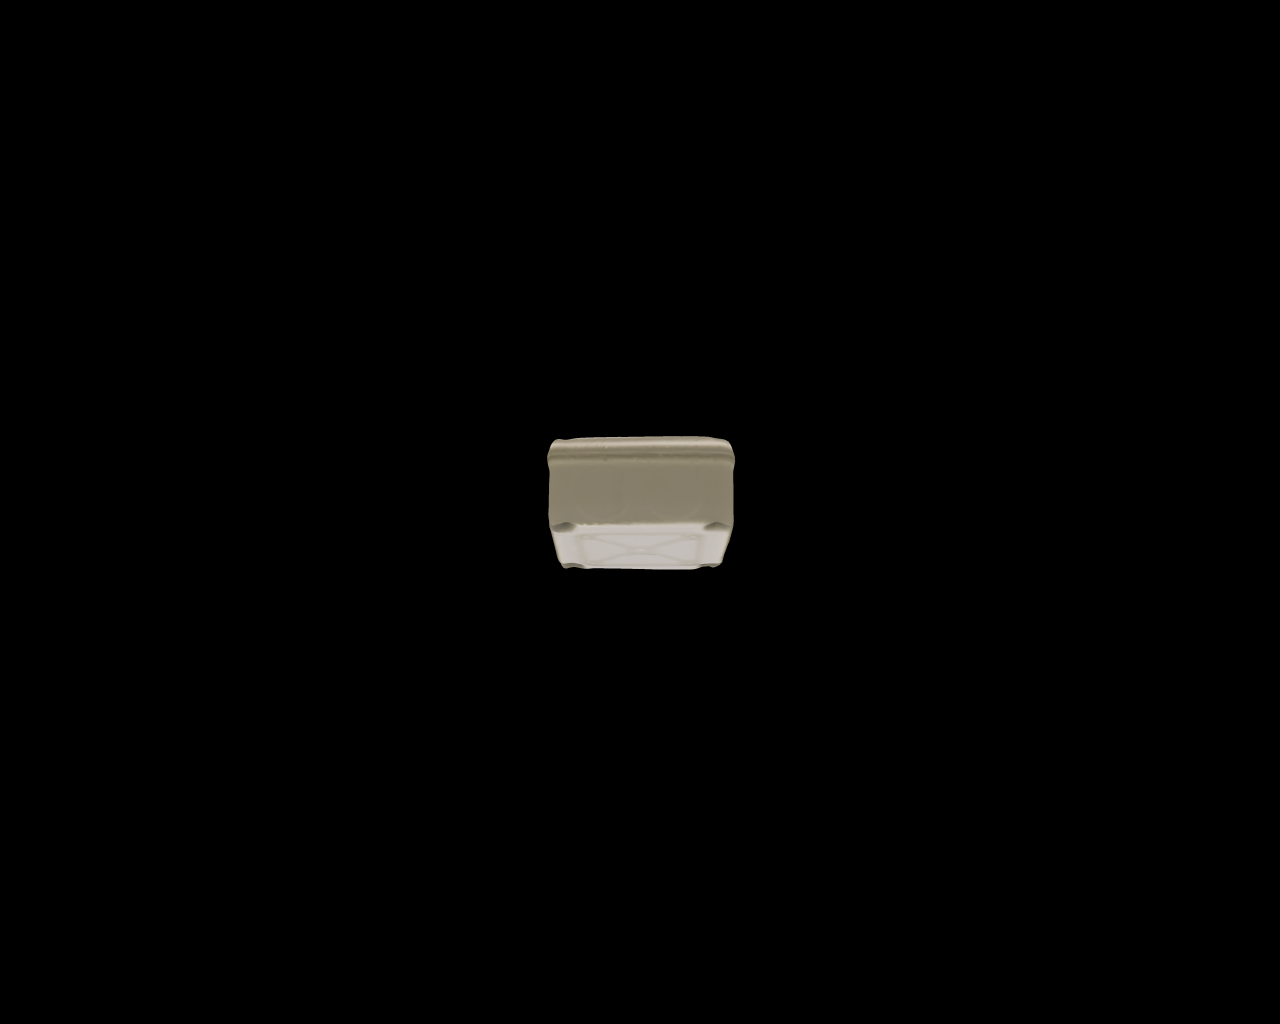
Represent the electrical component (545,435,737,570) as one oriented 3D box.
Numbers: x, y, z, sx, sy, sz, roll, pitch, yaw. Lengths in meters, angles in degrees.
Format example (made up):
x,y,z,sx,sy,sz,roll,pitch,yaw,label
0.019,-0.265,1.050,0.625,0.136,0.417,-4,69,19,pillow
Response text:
x,y,z,sx,sy,sz,roll,pitch,yaw,label
0.001,-0.003,0.650,0.109,0.056,0.108,0,-17,0,electrical component
